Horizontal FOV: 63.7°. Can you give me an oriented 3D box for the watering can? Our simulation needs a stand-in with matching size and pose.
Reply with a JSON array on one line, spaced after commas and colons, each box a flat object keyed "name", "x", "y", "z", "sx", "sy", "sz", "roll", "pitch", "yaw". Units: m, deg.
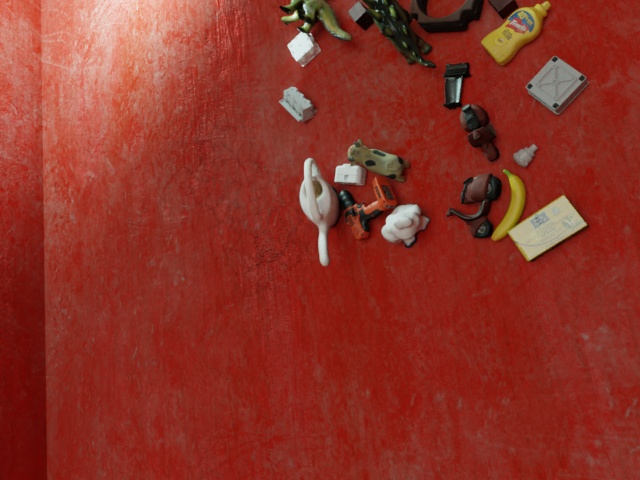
[{"name": "watering can", "x": 0.005, "y": -0.081, "z": 1.615, "sx": 0.104, "sy": 0.223, "sz": 0.351, "roll": -12, "pitch": 78, "yaw": 14}]

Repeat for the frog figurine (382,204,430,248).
[{"name": "frog figurine", "x": 0.235, "y": -0.047, "z": 1.495, "sx": 0.136, "sy": 0.159, "sz": 0.124, "roll": -35, "pitch": 66, "yaw": 25}]

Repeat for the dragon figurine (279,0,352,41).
[{"name": "dragon figurine", "x": 0.002, "y": -0.825, "z": 1.767, "sx": 0.414, "sy": 0.120, "sz": 0.244, "roll": 31, "pitch": 79, "yaw": 22}]
